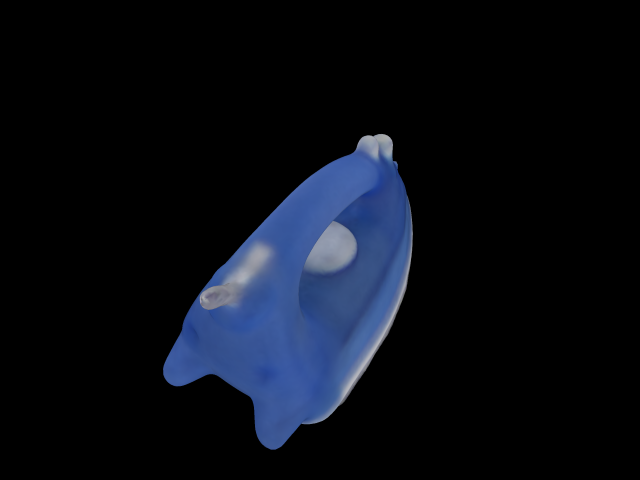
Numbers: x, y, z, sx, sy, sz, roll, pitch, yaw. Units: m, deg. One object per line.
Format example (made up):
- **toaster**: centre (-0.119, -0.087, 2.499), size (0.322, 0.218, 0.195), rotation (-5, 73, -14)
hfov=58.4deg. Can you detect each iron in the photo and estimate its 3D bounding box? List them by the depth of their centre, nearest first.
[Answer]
- **iron**: centre (0.004, 0.001, 0.400), size (0.118, 0.141, 0.259), rotation (25, 54, 20)
